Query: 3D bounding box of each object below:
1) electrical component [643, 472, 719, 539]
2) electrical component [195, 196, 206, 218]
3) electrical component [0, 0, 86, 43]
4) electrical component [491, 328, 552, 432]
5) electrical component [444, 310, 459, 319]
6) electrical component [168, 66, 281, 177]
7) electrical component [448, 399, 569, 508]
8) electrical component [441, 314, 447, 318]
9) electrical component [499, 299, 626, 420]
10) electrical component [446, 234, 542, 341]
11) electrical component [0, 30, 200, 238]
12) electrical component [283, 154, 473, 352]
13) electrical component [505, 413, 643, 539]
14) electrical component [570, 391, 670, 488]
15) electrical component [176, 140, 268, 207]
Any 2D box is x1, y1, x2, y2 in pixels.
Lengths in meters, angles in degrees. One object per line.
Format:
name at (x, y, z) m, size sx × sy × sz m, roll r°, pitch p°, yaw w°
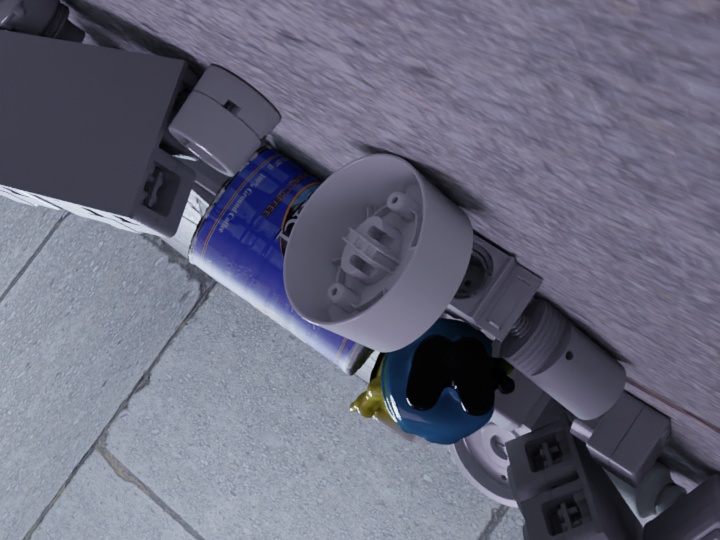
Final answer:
electrical component at (0.264, 0.203, 0.797) m, size 0.062 × 0.096 × 0.061 m, roll 37°, pitch -148°, yaw -8°
electrical component at (-0.107, -0.028, 0.997) m, size 0.062 × 0.061 × 0.096 m, roll 25°, pitch 125°, yaw 56°
electrical component at (-0.227, -0.180, 0.768) m, size 0.062 × 0.048 × 0.048 m, roll 32°, pitch 176°, yaw -33°
electrical component at (0.117, 0.088, 0.837) m, size 0.061 × 0.061 × 0.096 m, roll 34°, pitch 173°, yaw 9°
electrical component at (0.056, 0.008, 0.698) m, size 0.040 × 0.040 × 0.046 m, roll 30°, pitch 177°, yaw 40°
electrical component at (-0.085, -0.091, 0.666) m, size 0.055 × 0.047 × 0.055 m, roll 35°, pitch 173°, yaw 5°
electrical component at (0.134, 0.142, 0.926) m, size 0.108 × 0.060 × 0.108 m, roll 25°, pitch 131°, yaw 33°
electrical component at (0.045, 0.038, 0.926) m, size 0.079 × 0.043 × 0.077 m, roll 31°, pitch 178°, yaw -41°
electrical component at (0.120, 0.052, 0.660) m, size 0.081 × 0.043 × 0.043 m, roll 38°, pitch 173°, yaw -20°
electrical component at (0.062, 0.005, 0.633) m, size 0.081 × 0.042 × 0.064 m, roll 34°, pitch 176°, yaw 17°
electrical component at (-0.194, -0.094, 0.732) m, size 0.186 × 0.105 × 0.060 m, roll 14°, pitch 171°, yaw 27°
electrical component at (0.010, -0.008, 0.574) m, size 0.064 × 0.099 × 0.099 m, roll 32°, pitch 175°, yaw -26°
electrical component at (0.178, 0.211, 0.835) m, size 0.186 × 0.060 × 0.105 m, roll 52°, pitch -161°, yaw -39°
electrical component at (0.178, 0.112, 0.774) m, size 0.077 × 0.047 × 0.065 m, roll 32°, pitch 172°, yaw 24°
electrical component at (-0.119, -0.087, 0.796) m, size 0.096 × 0.061 × 0.061 m, roll 35°, pitch 173°, yaw 7°
